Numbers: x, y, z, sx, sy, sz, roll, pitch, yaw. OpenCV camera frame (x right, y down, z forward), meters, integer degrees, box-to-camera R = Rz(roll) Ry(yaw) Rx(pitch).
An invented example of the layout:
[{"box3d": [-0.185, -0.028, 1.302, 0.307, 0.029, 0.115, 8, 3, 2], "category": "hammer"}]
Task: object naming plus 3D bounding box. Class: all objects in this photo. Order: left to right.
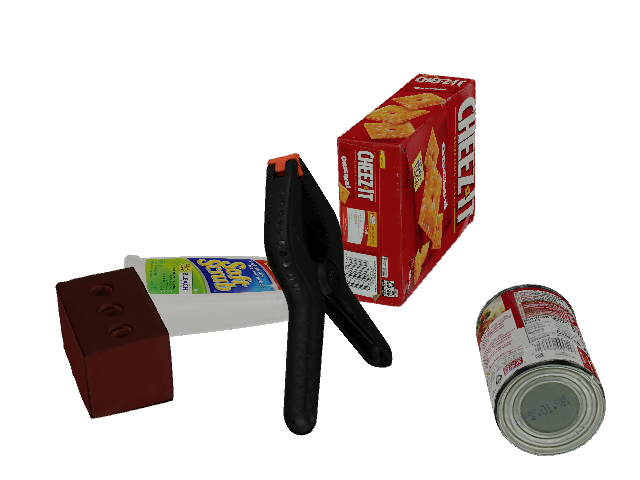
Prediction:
[{"box3d": [-0.127, 0.062, 0.657, 0.052, 0.051, 0.078, -12, 36, -22], "category": "foam brick"}, {"box3d": [-0.089, 0.053, 1.183, 0.250, 0.068, 0.102, -5, 36, -5], "category": "bleach bottle"}, {"box3d": [0.001, 0.034, 0.859, 0.036, 0.210, 0.164, -11, 1, 29], "category": "clamp"}, {"box3d": [0.091, -0.055, 1.047, 0.072, 0.164, 0.213, 10, 28, 24], "category": "cracker box"}, {"box3d": [0.138, 0.080, 0.678, 0.068, 0.068, 0.102, 0, 24, 2], "category": "soup can"}]
